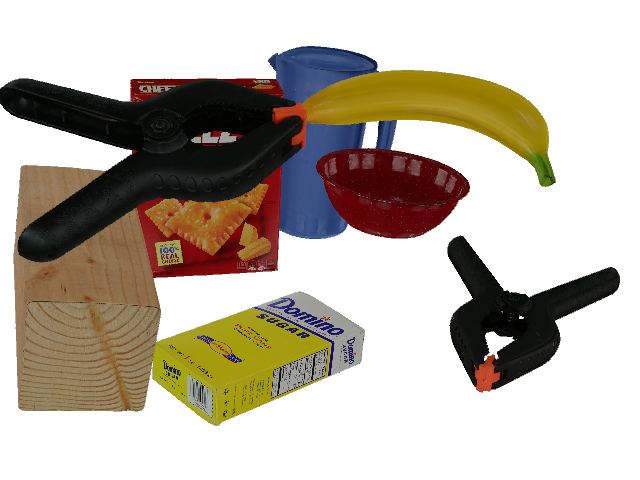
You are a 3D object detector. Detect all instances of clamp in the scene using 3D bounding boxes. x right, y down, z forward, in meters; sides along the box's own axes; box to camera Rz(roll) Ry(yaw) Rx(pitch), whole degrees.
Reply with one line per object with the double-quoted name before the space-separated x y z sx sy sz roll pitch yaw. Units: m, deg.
"clamp" -0.096 -0.058 0.591 0.171 0.120 0.039 -16 -27 -18
"clamp" 0.163 0.061 0.958 0.165 0.036 0.209 15 34 24

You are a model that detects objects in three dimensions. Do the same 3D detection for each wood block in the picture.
"wood block" -0.183 0.030 0.809 0.090 0.091 0.206 4 28 -19

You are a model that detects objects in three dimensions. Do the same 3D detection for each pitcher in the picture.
"pitcher" 0.006 -0.127 1.413 0.144 0.243 0.149 -2 24 -19

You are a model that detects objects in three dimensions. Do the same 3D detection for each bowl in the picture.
"bowl" 0.072 -0.045 1.116 0.162 0.055 0.162 6 23 -3

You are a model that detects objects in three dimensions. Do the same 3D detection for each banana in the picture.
"banana" 0.086 -0.096 0.792 0.198 0.069 0.037 16 -37 17

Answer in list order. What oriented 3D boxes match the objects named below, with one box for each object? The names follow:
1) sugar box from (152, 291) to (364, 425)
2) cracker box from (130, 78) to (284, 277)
"sugar box" -0.054 0.101 0.966 0.175 0.048 0.093 -21 37 -39
"cracker box" -0.126 -0.067 1.183 0.164 0.214 0.072 -2 24 -12
